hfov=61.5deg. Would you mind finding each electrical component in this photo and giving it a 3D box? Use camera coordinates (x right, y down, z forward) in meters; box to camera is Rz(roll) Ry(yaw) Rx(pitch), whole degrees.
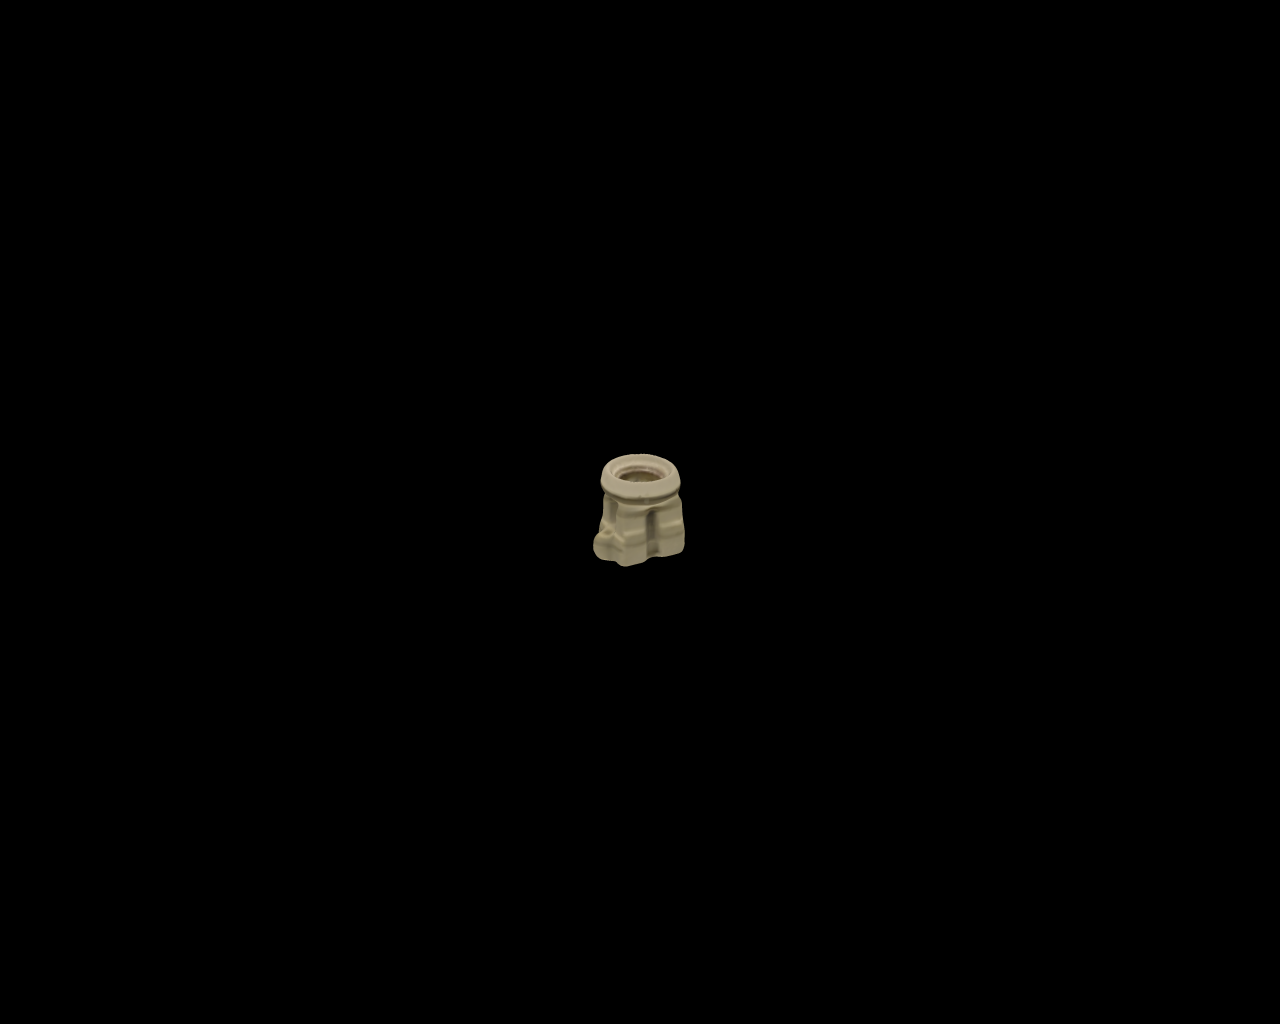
[{"bbox_3d":[0.001,-0.003,0.650,0.066,0.055,0.048,-13,32,-22],"label":"electrical component"}]
